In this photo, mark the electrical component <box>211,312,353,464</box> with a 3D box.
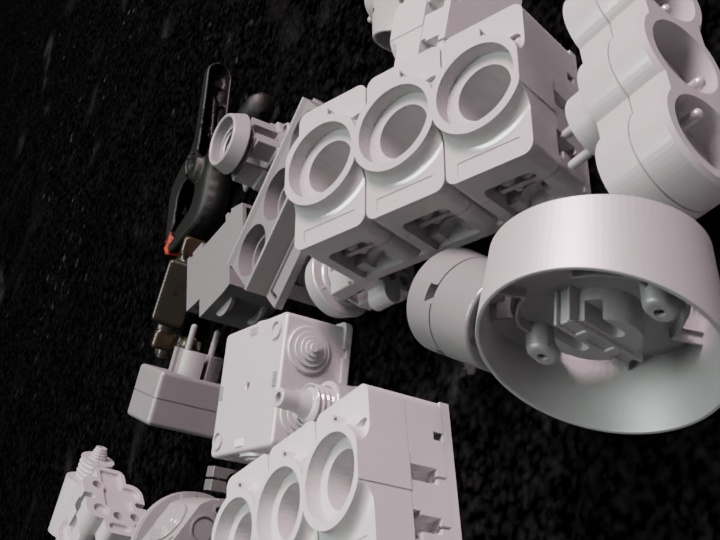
[{"bbox_3d":[-0.052,0.078,0.683,0.100,0.048,0.099,-23,56,54],"label":"electrical component"}]

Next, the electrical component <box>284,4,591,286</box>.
[{"bbox_3d":[0.036,-0.063,0.565,0.150,0.062,0.089,-22,55,35],"label":"electrical component"}]

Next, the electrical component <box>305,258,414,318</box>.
[{"bbox_3d":[0.000,0.000,0.647,0.055,0.048,0.066,-29,49,40],"label":"electrical component"}]

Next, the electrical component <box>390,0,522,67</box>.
[{"bbox_3d":[0.055,-0.141,0.627,0.056,0.050,0.089,-12,64,56],"label":"electrical component"}]

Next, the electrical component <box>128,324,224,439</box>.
[{"bbox_3d":[-0.123,0.079,0.786,0.047,0.066,0.076,5,79,60],"label":"electrical component"}]

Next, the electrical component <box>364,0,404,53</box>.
[{"bbox_3d":[0.029,-0.178,0.699,0.079,0.043,0.077,0,74,59],"label":"electrical component"}]

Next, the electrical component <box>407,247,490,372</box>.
[{"bbox_3d":[0.059,0.020,0.528,0.047,0.055,0.055,23,94,57],"label":"electrical component"}]

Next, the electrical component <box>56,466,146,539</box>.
[{"bbox_3d":[-0.211,0.207,0.871,0.057,0.058,0.078,-57,32,18],"label":"electrical component"}]

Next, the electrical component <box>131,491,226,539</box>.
[{"bbox_3d":[-0.101,0.181,0.680,0.051,0.080,0.080,-13,63,51],"label":"electrical component"}]

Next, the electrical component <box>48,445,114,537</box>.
[{"bbox_3d":[-0.238,0.193,0.938,0.043,0.043,0.081,18,90,60],"label":"electrical component"}]

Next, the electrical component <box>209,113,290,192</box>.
[{"bbox_3d":[-0.082,-0.091,0.822,0.066,0.055,0.048,-53,34,29],"label":"electrical component"}]

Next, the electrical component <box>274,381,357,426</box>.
[{"bbox_3d":[-0.021,0.080,0.619,0.035,0.061,0.035,-36,44,46],"label":"electrical component"}]

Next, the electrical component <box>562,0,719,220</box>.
[{"bbox_3d":[0.118,-0.073,0.482,0.074,0.052,0.138,-41,42,42],"label":"electrical component"}]

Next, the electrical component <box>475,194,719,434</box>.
[{"bbox_3d":[0.096,0.017,0.428,0.099,0.099,0.064,-34,40,47],"label":"electrical component"}]

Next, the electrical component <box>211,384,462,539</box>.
[{"bbox_3d":[-0.018,0.134,0.584,0.150,0.062,0.089,-40,42,43],"label":"electrical component"}]

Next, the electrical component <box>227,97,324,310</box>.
[{"bbox_3d":[-0.029,-0.040,0.698,0.121,0.063,0.078,-64,30,13],"label":"electrical component"}]
